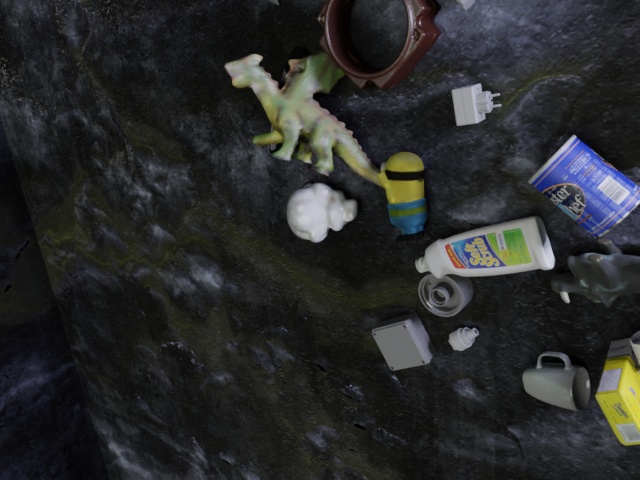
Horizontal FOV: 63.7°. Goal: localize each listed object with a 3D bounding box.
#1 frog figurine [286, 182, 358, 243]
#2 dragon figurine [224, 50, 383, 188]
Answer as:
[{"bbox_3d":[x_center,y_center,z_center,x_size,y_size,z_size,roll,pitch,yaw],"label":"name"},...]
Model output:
[{"bbox_3d":[0.004,-0.059,1.166,0.160,0.123,0.136,20,102,43],"label":"frog figurine"},{"bbox_3d":[0.000,-0.266,1.055,0.409,0.123,0.241,15,99,-10],"label":"dragon figurine"}]
